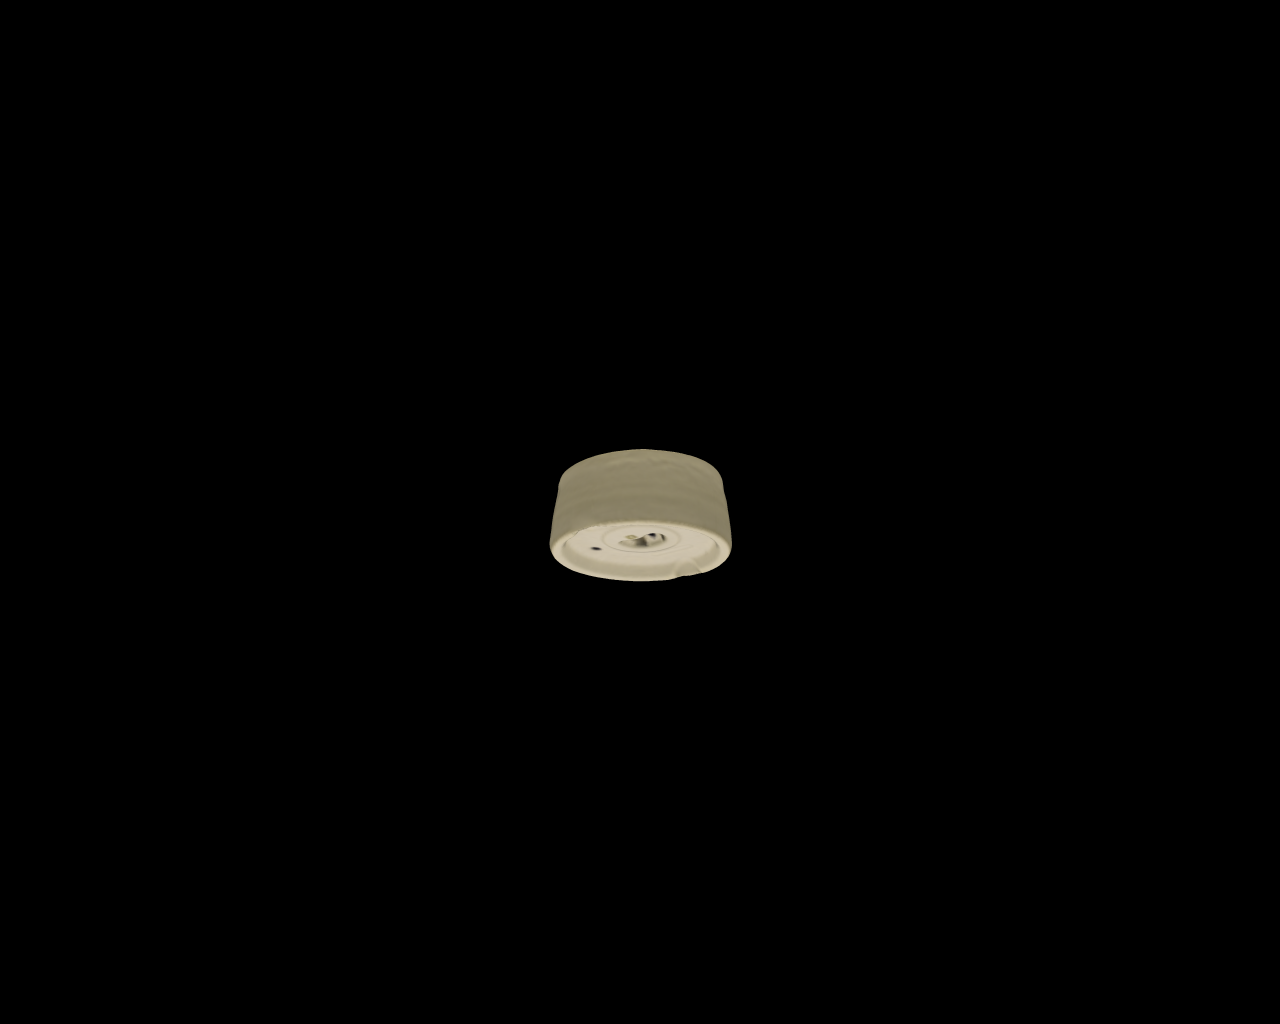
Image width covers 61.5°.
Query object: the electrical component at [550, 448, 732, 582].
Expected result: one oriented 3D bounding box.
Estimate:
[{"bbox_3d":[0.001,-0.003,0.650,0.108,0.060,0.108,0,-22,0],"label":"electrical component"}]
